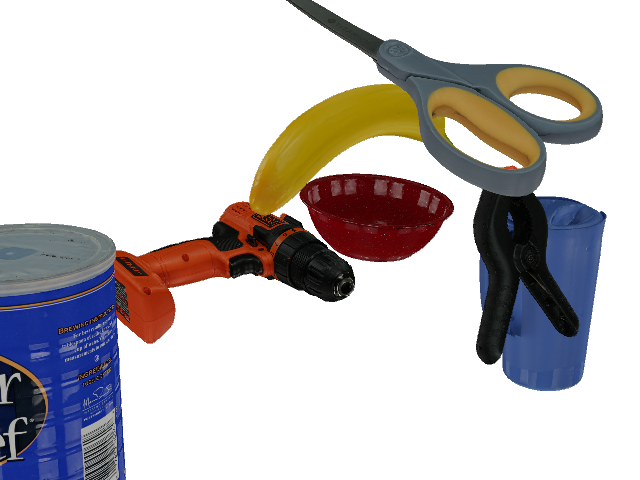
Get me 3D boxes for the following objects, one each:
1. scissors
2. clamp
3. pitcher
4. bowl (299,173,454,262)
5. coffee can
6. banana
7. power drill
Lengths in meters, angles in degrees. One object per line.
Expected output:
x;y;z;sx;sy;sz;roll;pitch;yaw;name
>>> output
0.059;-0.089;0.528;0.096;0.016;0.202;-17;45;-20;scissors
0.167;0.024;0.939;0.120;0.171;0.039;-24;8;-40;clamp
0.290;0.072;1.403;0.149;0.243;0.144;5;21;16;pitcher
0.057;-0.020;1.119;0.162;0.055;0.162;4;21;-2;bowl
-0.153;0.071;0.544;0.103;0.140;0.103;0;16;0;coffee can
0.025;-0.072;0.751;0.197;0.069;0.037;-17;-5;-36;banana
-0.086;0.030;0.938;0.187;0.057;0.185;-17;27;-31;power drill
